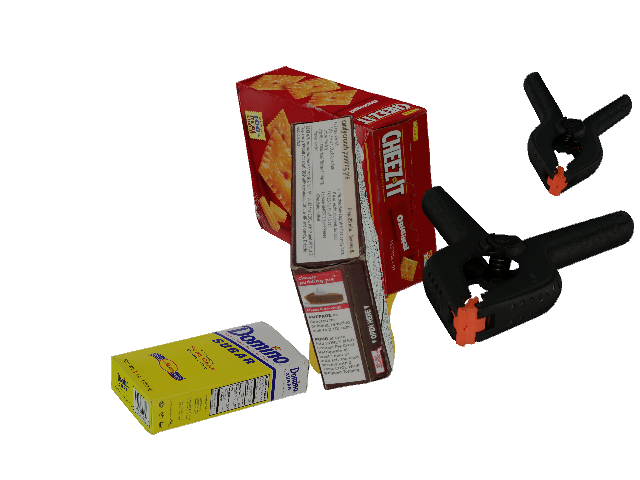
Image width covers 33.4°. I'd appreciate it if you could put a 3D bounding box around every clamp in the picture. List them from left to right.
[{"bbox_3d":[0.121,0.012,0.767,0.165,0.036,0.209,11,28,26],"label":"clamp"},{"bbox_3d":[0.259,-0.120,1.154,0.120,0.039,0.171,18,48,18],"label":"clamp"}]

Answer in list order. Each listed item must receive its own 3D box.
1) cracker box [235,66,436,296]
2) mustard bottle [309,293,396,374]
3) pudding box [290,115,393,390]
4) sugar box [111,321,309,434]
[{"bbox_3d":[0.012,-0.061,1.005,0.072,0.164,0.214,-23,30,-29],"label":"cracker box"},{"bbox_3d":[0.041,0.055,1.199,0.096,0.192,0.058,1,15,-12],"label":"mustard bottle"},{"bbox_3d":[0.009,0.004,0.547,0.039,0.090,0.113,-11,42,5],"label":"pudding box"},{"bbox_3d":[-0.109,0.133,1.063,0.175,0.048,0.093,-14,32,-31],"label":"sugar box"}]
